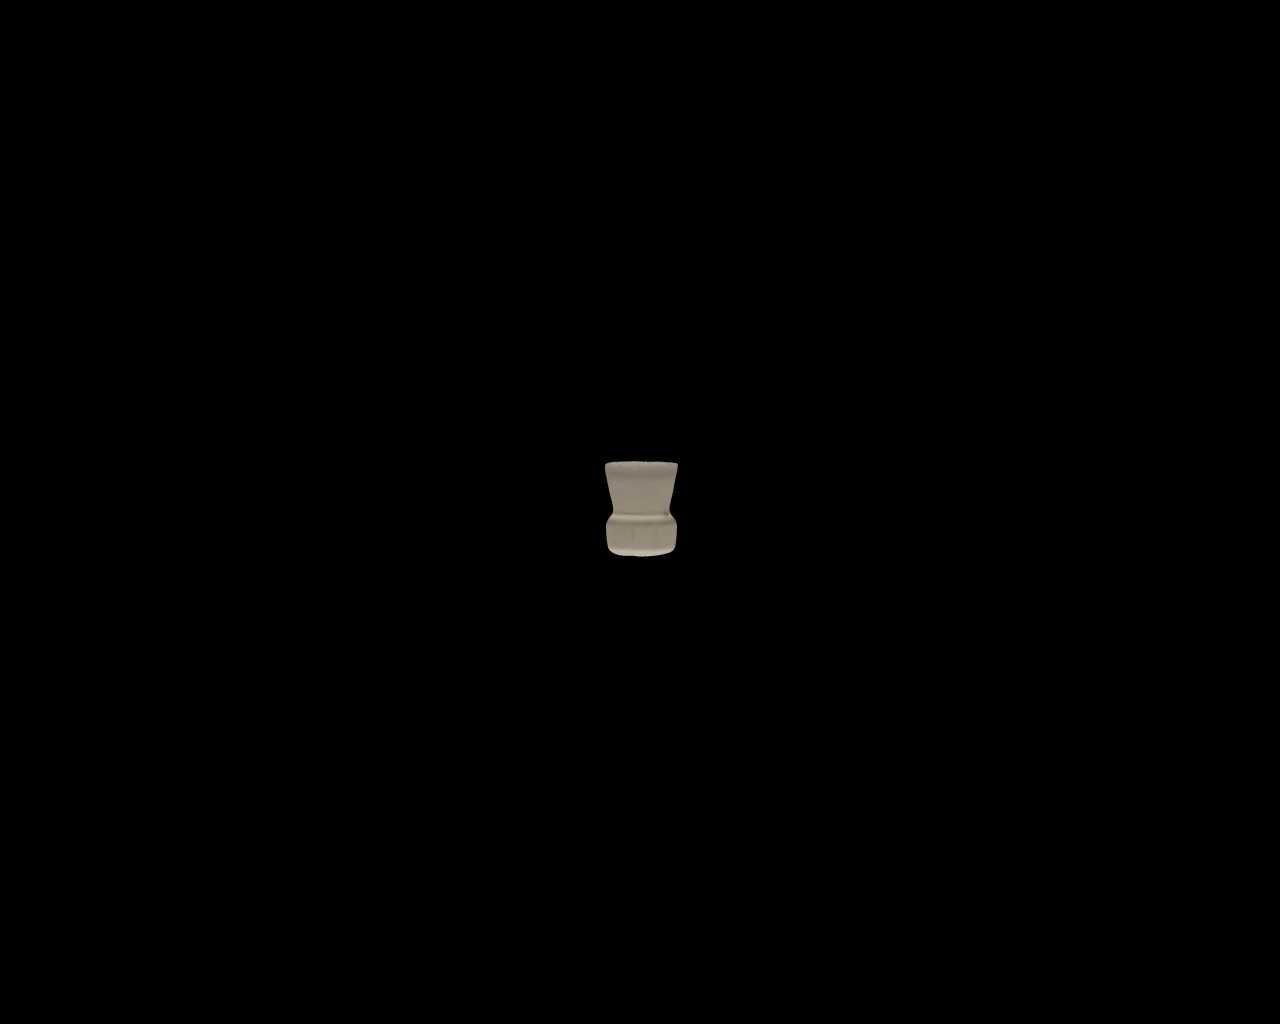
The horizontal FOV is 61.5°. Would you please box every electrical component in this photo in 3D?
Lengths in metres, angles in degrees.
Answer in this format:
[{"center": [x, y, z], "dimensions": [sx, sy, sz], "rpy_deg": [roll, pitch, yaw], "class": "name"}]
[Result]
[{"center": [0.001, -0.003, 0.650], "dimensions": [0.045, 0.055, 0.045], "rpy_deg": [0, 5, 0], "class": "electrical component"}]
